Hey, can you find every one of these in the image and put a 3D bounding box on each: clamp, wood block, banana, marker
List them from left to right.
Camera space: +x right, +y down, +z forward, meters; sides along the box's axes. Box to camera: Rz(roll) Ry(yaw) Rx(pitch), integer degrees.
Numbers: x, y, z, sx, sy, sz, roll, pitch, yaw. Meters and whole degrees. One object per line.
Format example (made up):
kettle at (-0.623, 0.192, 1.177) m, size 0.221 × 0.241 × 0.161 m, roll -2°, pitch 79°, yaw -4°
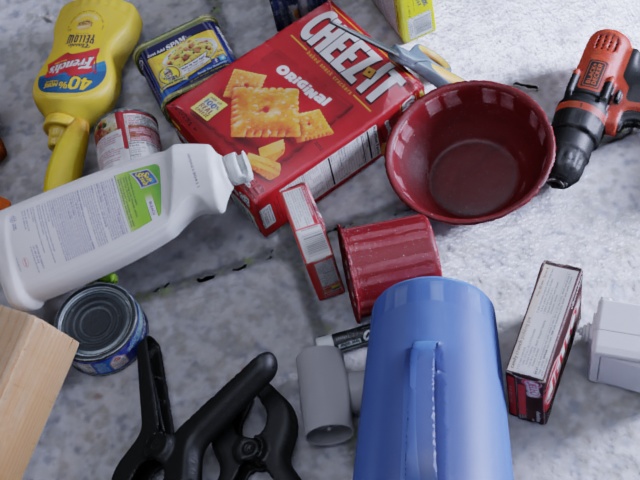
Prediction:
wood block at (-0.305, 0.162, 0.938) m, size 0.090 × 0.090 × 0.206 m, roll 15°, pitch 73°, yaw 20°
banana at (-0.251, -0.031, 1.087) m, size 0.069 × 0.037 × 0.198 m, roll -19°, pitch 67°, yaw 5°
clamp at (-0.138, 0.179, 0.937) m, size 0.165 × 0.036 × 0.210 m, roll 10°, pitch 69°, yaw 43°
clamp at (-0.046, 0.190, 0.920) m, size 0.120 × 0.039 × 0.171 m, roll -1°, pitch 59°, yaw 10°
marker at (0.056, 0.082, 0.977) m, size 0.121 × 0.020 × 0.020 m, roll -16°, pitch 58°, yaw 1°

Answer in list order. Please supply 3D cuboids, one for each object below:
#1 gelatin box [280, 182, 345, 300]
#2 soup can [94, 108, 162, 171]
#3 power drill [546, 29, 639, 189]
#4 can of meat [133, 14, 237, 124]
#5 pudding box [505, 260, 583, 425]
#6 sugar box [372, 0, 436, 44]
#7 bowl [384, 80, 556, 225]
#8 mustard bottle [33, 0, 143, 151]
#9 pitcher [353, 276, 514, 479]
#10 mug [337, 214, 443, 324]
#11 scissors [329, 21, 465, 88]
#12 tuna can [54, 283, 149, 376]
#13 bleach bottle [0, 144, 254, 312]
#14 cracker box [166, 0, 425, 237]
gelatin box at (-0.007, 0.001, 1.006) m, size 0.030 × 0.073 × 0.089 m, roll -20°, pitch 57°, yaw -1°
soup can at (-0.192, -0.075, 1.092) m, size 0.068 × 0.068 × 0.102 m, roll -16°, pitch 58°, yaw 1°
power drill at (0.319, -0.110, 1.018) m, size 0.188 × 0.057 × 0.184 m, roll 17°, pitch 68°, yaw 19°
can of meat at (-0.138, -0.182, 1.153) m, size 0.102 × 0.057 × 0.084 m, roll -27°, pitch 60°, yaw -4°
pudding box at (0.191, 0.088, 0.905) m, size 0.039 × 0.090 × 0.113 m, roll 13°, pitch 62°, yaw 19°
sugar box at (0.065, -0.306, 1.164) m, size 0.048 × 0.093 × 0.176 m, roll -25°, pitch 58°, yaw -5°
bowl at (0.145, -0.073, 1.028) m, size 0.162 × 0.055 × 0.162 m, roll -6°, pitch 61°, yaw 11°
mustard bottle at (-0.264, -0.178, 1.174) m, size 0.096 × 0.058 × 0.191 m, roll 3°, pitch 61°, yaw 14°
pitcher at (0.090, 0.146, 0.849) m, size 0.144 × 0.149 × 0.242 m, roll 25°, pitch 47°, yaw -24°
mug at (0.063, 0.018, 0.981) m, size 0.081 × 0.093 × 0.117 m, roll -12°, pitch 28°, yaw -2°
scissors at (0.079, -0.190, 1.061) m, size 0.016 × 0.201 × 0.096 m, roll -52°, pitch 32°, yaw 22°
tuna can at (-0.210, 0.084, 1.020) m, size 0.086 × 0.034 × 0.086 m, roll -5°, pitch 59°, yaw 8°
bleach bottle at (-0.181, -0.020, 1.005) m, size 0.251 × 0.068 × 0.102 m, roll -20°, pitch 82°, yaw 5°
cracker box at (-0.023, -0.129, 1.089) m, size 0.213 × 0.072 × 0.164 m, roll -36°, pitch 60°, yaw -11°
